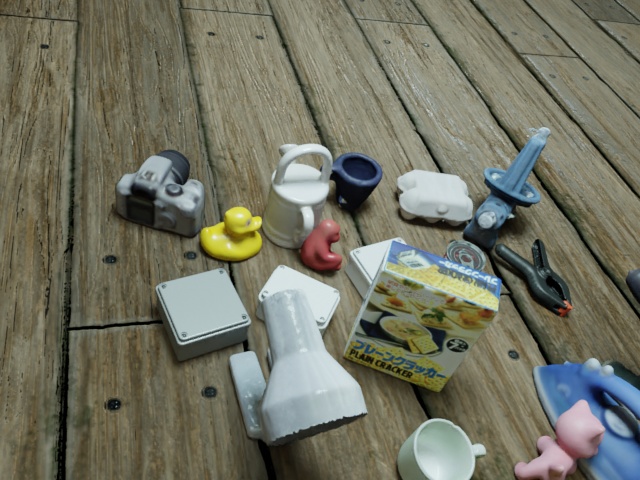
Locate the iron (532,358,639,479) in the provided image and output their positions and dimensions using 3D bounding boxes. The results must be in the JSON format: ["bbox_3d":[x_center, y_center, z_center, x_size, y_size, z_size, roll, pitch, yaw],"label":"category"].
[{"bbox_3d":[0.426,0.257,0.824,0.119,0.141,0.257,-17,55,-29],"label":"iron"}]

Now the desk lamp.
[{"bbox_3d":[-0.039,0.174,0.709,0.118,0.213,0.203,-8,50,-23],"label":"desk lamp"}]

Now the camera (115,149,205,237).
[{"bbox_3d":[-0.257,-0.096,0.977,0.143,0.101,0.137,17,45,-1],"label":"camera"}]

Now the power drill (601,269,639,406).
[{"bbox_3d":[0.525,0.178,0.882,0.229,0.208,0.076,41,50,21],"label":"power drill"}]

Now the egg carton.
[{"bbox_3d":[0.226,-0.082,1.133,0.150,0.069,0.107,6,46,-11],"label":"egg carton"}]

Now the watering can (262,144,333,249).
[{"bbox_3d":[-0.040,-0.090,0.972,0.101,0.194,0.172,-22,57,-32],"label":"watering can"}]

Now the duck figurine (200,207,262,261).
[{"bbox_3d":[-0.144,-0.018,0.948,0.105,0.086,0.077,-1,48,-18],"label":"duck figurine"}]

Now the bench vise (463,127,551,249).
[{"bbox_3d":[0.370,-0.095,1.084,0.121,0.220,0.207,20,45,2],"label":"bench vise"}]

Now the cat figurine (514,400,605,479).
[{"bbox_3d":[0.342,0.285,0.788,0.067,0.118,0.128,41,49,21],"label":"cat figurine"}]

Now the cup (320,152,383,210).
[{"bbox_3d":[0.051,-0.104,1.083,0.118,0.095,0.091,2,47,-15],"label":"cup"}]

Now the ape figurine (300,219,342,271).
[{"bbox_3d":[0.009,0.003,0.971,0.076,0.092,0.077,7,46,-10],"label":"ape figurine"}]
